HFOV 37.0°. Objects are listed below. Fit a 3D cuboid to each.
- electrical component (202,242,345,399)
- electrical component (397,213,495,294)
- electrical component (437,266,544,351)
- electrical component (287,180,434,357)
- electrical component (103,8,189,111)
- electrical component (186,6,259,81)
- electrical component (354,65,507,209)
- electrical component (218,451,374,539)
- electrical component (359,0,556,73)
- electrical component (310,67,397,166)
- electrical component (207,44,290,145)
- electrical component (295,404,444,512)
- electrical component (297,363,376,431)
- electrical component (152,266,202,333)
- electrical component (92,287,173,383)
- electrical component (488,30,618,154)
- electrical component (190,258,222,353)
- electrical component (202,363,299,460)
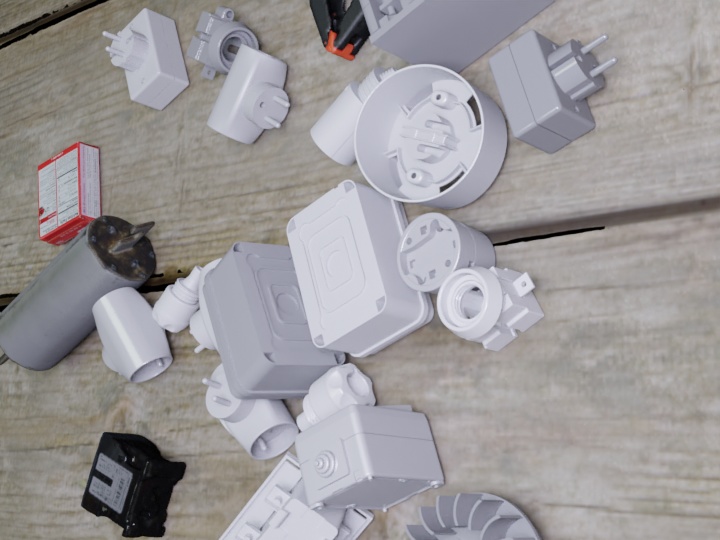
[{"bbox_3d":[-0.070,0.041,0.837,0.057,0.078,0.113,-46,52,40],"label":"electrical component"},{"bbox_3d":[0.062,-0.008,0.754,0.055,0.047,0.055,-12,72,40],"label":"electrical component"},{"bbox_3d":[0.085,0.024,0.719,0.066,0.055,0.048,-41,55,28],"label":"electrical component"},{"bbox_3d":[0.000,0.000,0.801,0.078,0.057,0.113,-33,60,33],"label":"electrical component"},{"bbox_3d":[-0.214,-0.208,1.035,0.047,0.076,0.083,-34,59,32],"label":"electrical component"},{"bbox_3d":[-0.122,-0.202,0.971,0.055,0.048,0.066,32,102,50],"label":"electrical component"},{"bbox_3d":[0.053,-0.093,0.771,0.099,0.064,0.099,-12,72,40],"label":"electrical component"},{"bbox_3d":[-0.059,0.206,0.792,0.079,0.063,0.121,37,110,-1],"label":"electrical component"},{"bbox_3d":[0.082,-0.211,0.756,0.150,0.089,0.061,-33,59,32],"label":"electrical component"},{"bbox_3d":[0.003,-0.125,0.838,0.081,0.043,0.043,-47,53,24],"label":"electrical component"},{"bbox_3d":[-0.087,-0.145,0.925,0.079,0.044,0.077,35,103,42],"label":"electrical component"},{"bbox_3d":[0.001,0.127,0.743,0.062,0.096,0.061,-34,58,33],"label":"electrical component"},{"bbox_3d":[-0.022,0.101,0.807,0.062,0.043,0.043,-40,56,31],"label":"electrical component"},{"bbox_3d":[-0.157,0.024,0.955,0.061,0.035,0.035,-55,50,15],"label":"electrical component"},{"bbox_3d":[-0.213,0.068,0.986,0.077,0.044,0.079,57,139,19],"label":"electrical component"},{"bbox_3d":[0.136,-0.128,0.715,0.077,0.047,0.065,-31,61,33],"label":"electrical component"},{"bbox_3d":[-0.117,0.042,0.908,0.079,0.043,0.077,-38,57,30],"label":"electrical component"},{"bbox_3d":[-0.095,0.104,0.848,0.044,0.079,0.077,-44,53,11],"label":"electrical component"}]
